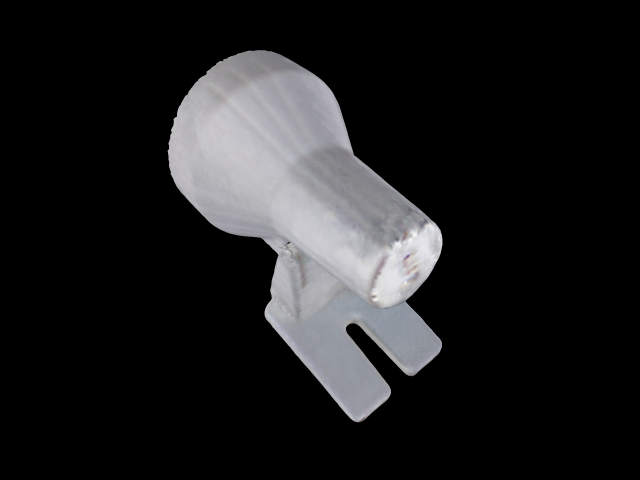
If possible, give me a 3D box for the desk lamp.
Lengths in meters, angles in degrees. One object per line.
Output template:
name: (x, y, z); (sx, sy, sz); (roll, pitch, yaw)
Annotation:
desk lamp: (0.004, 0.001, 0.400); (0.118, 0.213, 0.203); (-38, 70, -16)
